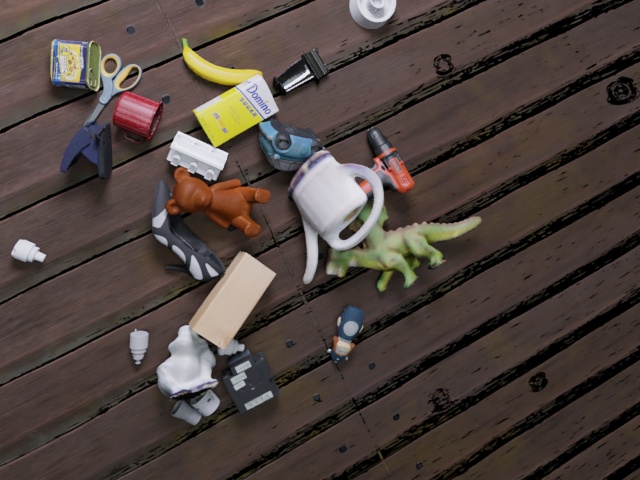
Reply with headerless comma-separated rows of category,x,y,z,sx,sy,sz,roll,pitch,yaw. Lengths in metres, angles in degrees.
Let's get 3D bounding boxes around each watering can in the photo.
watering can,0.004,-0.061,1.212,0.105,0.226,0.341,-18,-24,-53

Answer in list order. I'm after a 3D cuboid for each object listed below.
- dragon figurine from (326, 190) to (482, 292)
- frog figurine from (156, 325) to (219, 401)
dragon figurine,0.191,-0.019,1.303,0.412,0.242,0.122,-37,5,-10
frog figurine,-0.317,0.289,1.214,0.138,0.162,0.120,-16,-26,-12
